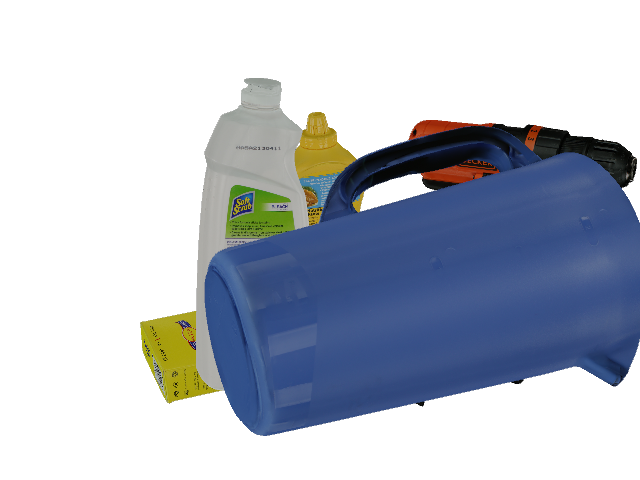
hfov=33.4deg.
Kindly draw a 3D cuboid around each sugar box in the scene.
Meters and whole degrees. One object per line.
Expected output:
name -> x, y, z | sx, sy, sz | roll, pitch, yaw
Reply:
sugar box -> -0.081, 0.101, 1.054 | 0.176, 0.048, 0.093 | -14, 33, -18

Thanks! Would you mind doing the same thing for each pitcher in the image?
pitcher -> 0.056, 0.025, 0.638 | 0.242, 0.145, 0.149 | -12, 19, -17

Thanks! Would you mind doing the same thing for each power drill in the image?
power drill -> 0.156, -0.002, 0.873 | 0.185, 0.188, 0.057 | 10, 15, 27

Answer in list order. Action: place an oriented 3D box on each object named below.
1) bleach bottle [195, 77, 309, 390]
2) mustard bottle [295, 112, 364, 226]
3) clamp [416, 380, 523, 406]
bleach bottle -> -0.047, -0.005, 0.865 | 0.102, 0.251, 0.068 | -2, 20, -21
mustard bottle -> 0.002, -0.048, 1.179 | 0.096, 0.192, 0.058 | -9, 25, -11
clamp -> 0.133, 0.093, 1.089 | 0.120, 0.171, 0.039 | 0, -44, -14
